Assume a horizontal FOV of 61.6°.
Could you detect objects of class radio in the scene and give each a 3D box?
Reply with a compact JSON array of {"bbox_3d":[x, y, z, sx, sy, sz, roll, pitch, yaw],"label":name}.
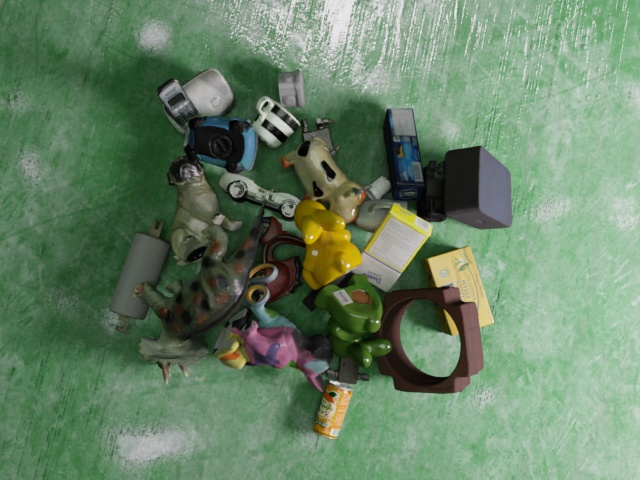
[{"bbox_3d":[0.321,-0.099,1.077,0.073,0.229,0.131,-4,81,32],"label":"radio"}]

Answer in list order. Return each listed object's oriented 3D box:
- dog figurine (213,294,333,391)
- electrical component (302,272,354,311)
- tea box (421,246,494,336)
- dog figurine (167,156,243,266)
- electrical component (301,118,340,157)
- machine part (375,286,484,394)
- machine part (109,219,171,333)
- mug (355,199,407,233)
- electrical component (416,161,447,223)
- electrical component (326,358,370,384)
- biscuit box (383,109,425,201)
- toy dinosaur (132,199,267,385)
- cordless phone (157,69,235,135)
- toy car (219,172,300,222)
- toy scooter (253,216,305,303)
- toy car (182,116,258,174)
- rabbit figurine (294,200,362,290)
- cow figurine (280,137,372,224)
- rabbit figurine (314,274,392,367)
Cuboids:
[{"bbox_3d":[-0.082,0.229,1.090,0.219,0.108,0.191,40,121,-17],"label":"dog figurine"},{"bbox_3d":[0.011,0.095,1.131,0.119,0.047,0.075,-41,78,-6],"label":"electrical component"},{"bbox_3d":[0.288,0.106,1.134,0.098,0.068,0.169,-18,87,-4],"label":"tea box"},{"bbox_3d":[-0.280,-0.062,1.124,0.172,0.121,0.191,-40,70,-1],"label":"dog figurine"},{"bbox_3d":[0.001,-0.217,1.162,0.078,0.045,0.102,-5,86,-4],"label":"electrical component"},{"bbox_3d":[0.214,0.195,1.068,0.202,0.087,0.201,-9,85,35],"label":"machine part"},{"bbox_3d":[-0.369,0.073,1.106,0.079,0.079,0.243,18,84,-1],"label":"machine part"},{"bbox_3d":[0.127,-0.050,1.126,0.107,0.109,0.081,3,76,8],"label":"mug"},{"bbox_3d":[0.234,-0.095,1.116,0.058,0.134,0.115,3,83,-2],"label":"electrical component"},{"bbox_3d":[0.061,0.269,1.134,0.094,0.021,0.063,7,85,-1],"label":"electrical component"},{"bbox_3d":[0.173,-0.179,1.121,0.059,0.062,0.203,0,61,-3],"label":"biscuit box"},{"bbox_3d":[-0.218,0.109,1.035,0.405,0.131,0.192,-42,66,11],"label":"toy dinosaur"},{"bbox_3d":[-0.258,-0.301,1.090,0.146,0.184,0.089,-36,83,-4],"label":"cordless phone"},{"bbox_3d":[-0.115,-0.088,1.132,0.202,0.073,0.056,20,86,-1],"label":"toy car"},{"bbox_3d":[-0.072,0.039,1.124,0.135,0.075,0.184,0,80,-3],"label":"toy scooter"},{"bbox_3d":[-0.199,-0.204,1.124,0.162,0.103,0.109,11,106,9],"label":"toy car"},{"bbox_3d":[-0.002,-0.003,1.044,0.122,0.162,0.173,-26,79,-2],"label":"rabbit figurine"},{"bbox_3d":[0.020,-0.121,1.106,0.127,0.085,0.195,-32,86,30],"label":"cow figurine"},{"bbox_3d":[0.071,0.177,1.078,0.121,0.170,0.159,-24,53,-36],"label":"rabbit figurine"}]
